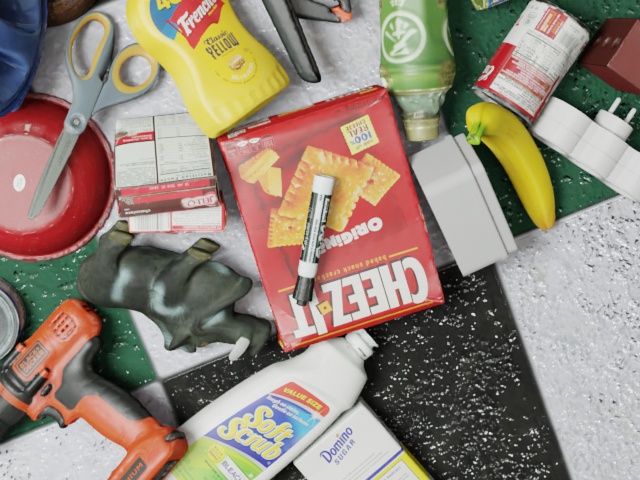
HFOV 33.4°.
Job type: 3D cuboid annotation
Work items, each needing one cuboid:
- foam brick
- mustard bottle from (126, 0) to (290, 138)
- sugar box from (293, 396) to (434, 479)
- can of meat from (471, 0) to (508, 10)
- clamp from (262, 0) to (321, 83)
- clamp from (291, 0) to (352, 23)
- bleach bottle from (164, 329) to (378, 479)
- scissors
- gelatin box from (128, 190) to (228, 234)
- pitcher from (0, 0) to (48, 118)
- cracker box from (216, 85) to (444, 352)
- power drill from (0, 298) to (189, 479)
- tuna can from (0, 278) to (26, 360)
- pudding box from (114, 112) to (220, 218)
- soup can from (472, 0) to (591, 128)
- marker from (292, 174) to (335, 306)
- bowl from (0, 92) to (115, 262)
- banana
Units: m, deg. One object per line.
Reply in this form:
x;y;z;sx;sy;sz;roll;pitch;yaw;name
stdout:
0.289;-0.174;1.007;0.051;0.078;0.053;33;95;-13;foam brick
-0.117;-0.192;0.956;0.096;0.058;0.191;-39;95;-31;mustard bottle
0.061;0.251;1.077;0.093;0.048;0.176;-40;98;2;sugar box
0.171;-0.273;0.987;0.084;0.057;0.102;-21;101;0;can of meat
-0.048;-0.245;0.940;0.210;0.036;0.165;24;108;-2;clamp
-0.043;-0.256;0.976;0.120;0.039;0.171;-35;100;12;clamp
-0.052;0.169;1.041;0.251;0.068;0.102;-41;96;-1;bleach bottle
-0.199;-0.108;0.960;0.096;0.016;0.202;10;76;-20;scissors
-0.132;-0.026;0.989;0.089;0.073;0.030;-1;101;-7;gelatin box
-0.361;-0.187;0.893;0.243;0.145;0.149;15;111;9;pitcher
0.010;-0.021;1.007;0.164;0.072;0.214;-17;102;-2;cracker box
-0.230;0.176;0.992;0.188;0.057;0.184;42;95;12;power drill
-0.323;0.076;1.006;0.086;0.034;0.086;-1;100;-6;tuna can
-0.139;-0.070;0.960;0.090;0.113;0.039;-6;132;-6;pudding box
0.199;-0.167;1.003;0.068;0.068;0.102;32;95;-11;soup can
-0.006;0.001;0.962;0.020;0.020;0.121;9;101;-8;marker
-0.269;-0.054;0.978;0.162;0.055;0.162;-1;100;-6;bowl
0.177;-0.077;0.999;0.197;0.037;0.069;37;61;-49;banana
